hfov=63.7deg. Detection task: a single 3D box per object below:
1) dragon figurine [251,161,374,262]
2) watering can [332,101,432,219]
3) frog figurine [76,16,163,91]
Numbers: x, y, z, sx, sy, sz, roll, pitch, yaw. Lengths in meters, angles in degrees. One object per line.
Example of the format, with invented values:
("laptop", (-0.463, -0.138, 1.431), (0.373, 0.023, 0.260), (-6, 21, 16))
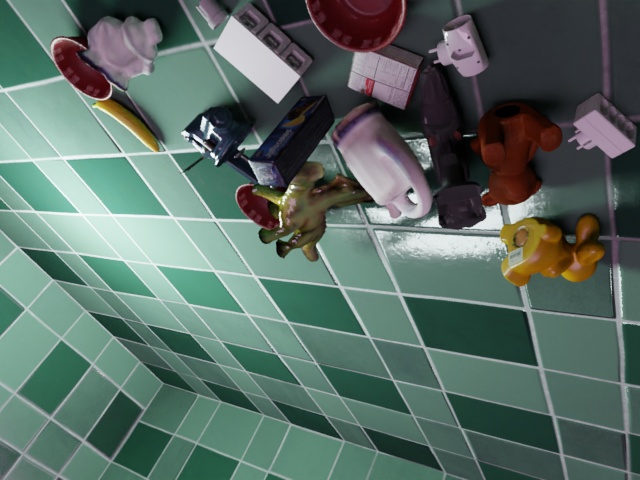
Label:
("dragon figurine", (0.003, -0.056, 1.116), (0.241, 0.124, 0.404), (-16, 154, 18))
("watering can", (0.113, -0.130, 0.952), (0.225, 0.104, 0.346), (55, 177, 3))
("frog figurine", (-0.389, -0.400, 1.047), (0.158, 0.124, 0.136), (-39, 100, 16))
